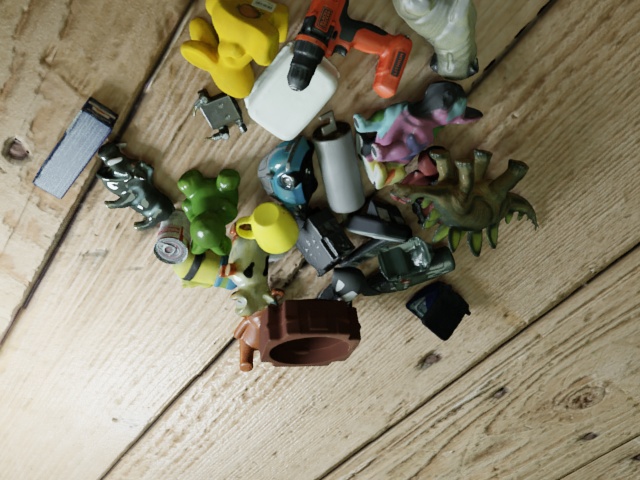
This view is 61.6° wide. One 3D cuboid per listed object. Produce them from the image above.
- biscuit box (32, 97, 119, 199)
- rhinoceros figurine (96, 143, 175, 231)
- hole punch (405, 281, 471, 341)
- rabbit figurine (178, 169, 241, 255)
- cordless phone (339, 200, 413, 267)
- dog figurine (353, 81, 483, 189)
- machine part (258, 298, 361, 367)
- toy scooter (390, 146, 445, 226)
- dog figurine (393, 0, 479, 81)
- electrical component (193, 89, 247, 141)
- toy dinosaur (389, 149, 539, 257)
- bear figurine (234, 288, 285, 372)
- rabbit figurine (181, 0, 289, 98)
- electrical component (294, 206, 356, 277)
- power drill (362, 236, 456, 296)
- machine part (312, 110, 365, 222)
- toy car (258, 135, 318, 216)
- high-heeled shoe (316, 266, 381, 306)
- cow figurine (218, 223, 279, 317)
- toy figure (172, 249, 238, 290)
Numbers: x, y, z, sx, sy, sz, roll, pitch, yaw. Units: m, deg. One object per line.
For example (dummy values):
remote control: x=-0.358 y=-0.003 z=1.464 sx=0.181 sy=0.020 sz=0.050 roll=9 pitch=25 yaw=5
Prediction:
biscuit box: x=-0.458 y=-0.167 z=1.000 sx=0.062 sy=0.059 sz=0.202 roll=34 pitch=118 yaw=-28
rhinoceros figurine: x=-0.364 y=-0.104 z=1.049 sx=0.112 sy=0.073 sz=0.190 roll=-24 pitch=126 yaw=16
hole punch: x=0.287 y=0.165 z=1.312 sx=0.142 sy=0.092 sz=0.116 roll=41 pitch=85 yaw=-27
rabbit figurine: x=-0.222 y=-0.040 z=1.047 sx=0.121 sy=0.170 sz=0.158 roll=4 pitch=126 yaw=-7
cordless phone: x=0.091 y=0.005 z=1.142 sx=0.184 sy=0.089 sz=0.146 roll=-37 pitch=154 yaw=28
dog figurine: x=0.182 y=-0.202 z=0.992 sx=0.219 sy=0.108 sz=0.191 roll=-23 pitch=152 yaw=-4
machine part: x=-0.026 y=0.200 z=1.149 sx=0.201 sy=0.087 sz=0.201 roll=2 pitch=147 yaw=-13
toy scooter: x=0.213 y=-0.091 z=1.087 sx=0.135 sy=0.075 sz=0.183 roll=-33 pitch=125 yaw=-7
dog figurine: x=0.184 y=-0.345 z=0.880 sx=0.172 sy=0.121 sz=0.190 roll=4 pitch=136 yaw=6
electrical component: x=-0.186 y=-0.228 z=0.983 sx=0.078 sy=0.045 sz=0.102 roll=-13 pitch=128 yaw=8
toy dinosaur: x=0.312 y=-0.073 z=1.049 sx=0.471 sy=0.105 sz=0.198 roll=-1 pitch=117 yaw=-34
bear figurine: x=-0.136 y=0.207 z=1.265 sx=0.120 sy=0.132 sz=0.195 roll=-4 pitch=143 yaw=-18
rabbit figurine: x=-0.143 y=-0.308 z=0.886 sx=0.162 sy=0.122 sz=0.173 roll=11 pitch=145 yaw=-10
electrical component: x=-0.002 y=-0.003 z=1.119 sx=0.058 sy=0.134 sz=0.115 roll=-30 pitch=168 yaw=-33
power drill: x=0.179 y=0.067 z=1.172 sx=0.232 sy=0.086 sz=0.207 roll=-19 pitch=157 yaw=9
machine part: x=0.039 y=-0.140 z=1.050 sx=0.079 sy=0.079 sz=0.242 roll=-12 pitch=127 yaw=5
toy car: x=-0.067 y=-0.127 z=1.046 sx=0.103 sy=0.109 sz=0.161 roll=13 pitch=146 yaw=16
high-heeled shoe: x=0.022 y=0.112 z=1.189 sx=0.145 sy=0.086 sz=0.249 roll=23 pitch=152 yaw=-32
cow figurine: x=-0.144 y=0.068 z=1.138 sx=0.127 sy=0.195 sz=0.085 roll=18 pitch=162 yaw=-24
toy figure: x=-0.233 y=0.061 z=1.183 sx=0.180 sy=0.082 sz=0.089 roll=14 pitch=124 yaw=-11
